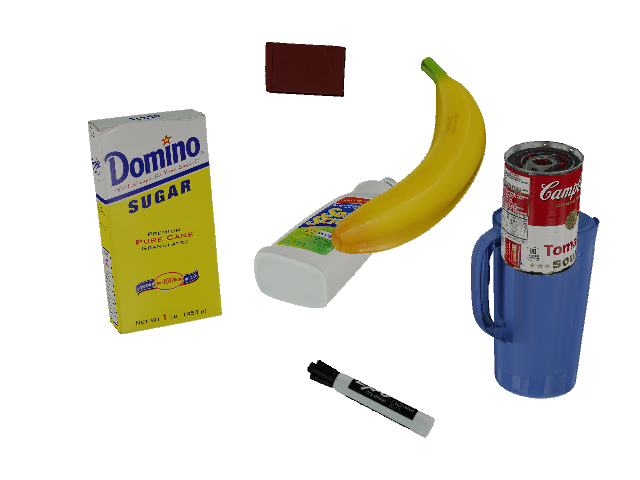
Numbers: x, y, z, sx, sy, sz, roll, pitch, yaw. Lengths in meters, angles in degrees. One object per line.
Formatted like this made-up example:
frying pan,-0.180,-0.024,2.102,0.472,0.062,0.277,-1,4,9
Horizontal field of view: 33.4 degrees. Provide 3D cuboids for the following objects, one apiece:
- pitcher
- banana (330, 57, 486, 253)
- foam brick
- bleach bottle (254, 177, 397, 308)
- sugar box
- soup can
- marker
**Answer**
pitcher,0.277,0.080,1.390,0.149,0.243,0.144,5,20,16
banana,0.071,-0.050,0.731,0.070,0.197,0.037,19,-41,11
foam brick,-0.016,-0.177,1.101,0.078,0.051,0.053,2,11,-9
bleach bottle,0.025,-0.012,1.321,0.103,0.068,0.250,14,36,25
sugar box,-0.137,-0.017,0.896,0.093,0.176,0.048,-10,19,-22
soup can,0.195,-0.028,0.947,0.068,0.102,0.068,-2,28,1
marker,0.042,0.137,0.938,0.121,0.020,0.020,25,8,17
